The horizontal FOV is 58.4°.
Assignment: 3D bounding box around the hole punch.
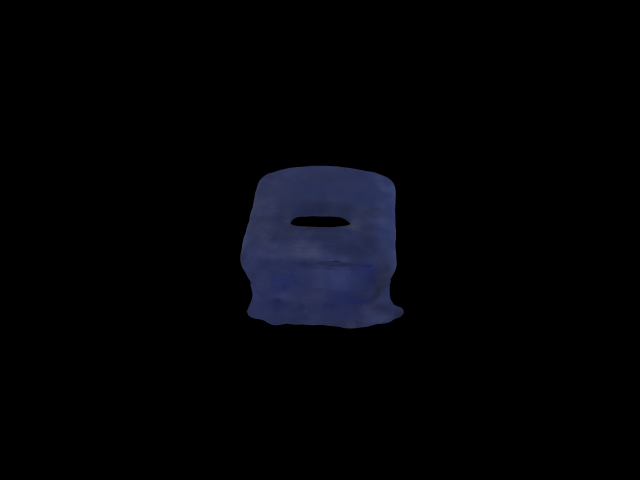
[{"bbox_3d":[0.004,0.001,0.400,0.108,0.091,0.101,1,19,4],"label":"hole punch"}]
